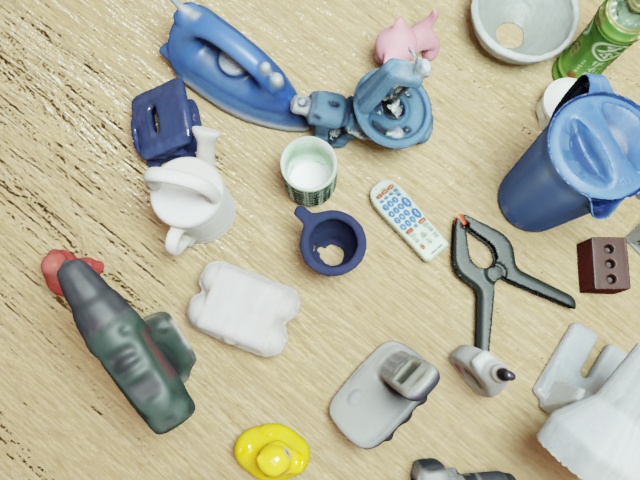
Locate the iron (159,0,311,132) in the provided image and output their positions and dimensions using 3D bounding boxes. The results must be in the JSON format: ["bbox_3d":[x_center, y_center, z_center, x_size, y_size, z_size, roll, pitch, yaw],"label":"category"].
[{"bbox_3d":[-0.118,-0.261,0.844,0.258,0.141,0.119,35,80,6],"label":"iron"}]

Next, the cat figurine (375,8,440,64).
[{"bbox_3d":[0.130,-0.302,0.868,0.128,0.118,0.067,-38,82,-8],"label":"cat figurine"}]

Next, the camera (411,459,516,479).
[{"bbox_3d":[0.196,0.363,0.749,0.137,0.101,0.143,-5,79,-2],"label":"camera"}]

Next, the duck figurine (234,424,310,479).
[{"bbox_3d":[-0.066,0.290,0.766,0.104,0.086,0.077,11,79,1],"label":"duck figurine"}]

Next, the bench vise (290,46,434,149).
[{"bbox_3d":[0.068,-0.182,0.792,0.207,0.220,0.121,-15,79,-4],"label":"bench vise"}]

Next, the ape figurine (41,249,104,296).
[{"bbox_3d":[-0.358,0.041,0.806,0.076,0.092,0.078,-41,82,-8],"label":"ape figurine"}]

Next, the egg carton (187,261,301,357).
[{"bbox_3d":[-0.108,0.098,0.811,0.150,0.069,0.107,20,79,3],"label":"egg carton"}]

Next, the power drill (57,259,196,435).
[{"bbox_3d":[-0.232,0.135,0.731,0.075,0.208,0.229,-35,81,-7],"label":"power drill"}]

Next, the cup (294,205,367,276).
[{"bbox_3d":[0.008,0.003,0.819,0.117,0.095,0.092,43,81,7],"label":"cup"}]

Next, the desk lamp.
[{"bbox_3d":[0.353,0.206,0.725,0.118,0.213,0.203,32,80,5],"label":"desk lamp"}]

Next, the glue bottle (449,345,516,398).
[{"bbox_3d":[0.220,0.173,0.750,0.037,0.173,0.078,-42,82,-8],"label":"glue bottle"}]

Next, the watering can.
[{"bbox_3d":[-0.178,-0.069,0.779,0.101,0.194,0.173,-7,79,-2],"label":"watering can"}]

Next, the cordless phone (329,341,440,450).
[{"bbox_3d":[0.086,0.202,0.735,0.094,0.185,0.148,40,81,7],"label":"cordless phone"}]

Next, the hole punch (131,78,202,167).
[{"bbox_3d":[-0.231,-0.171,0.850,0.101,0.091,0.108,-13,79,-3],"label":"hole punch"}]

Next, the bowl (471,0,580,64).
[{"bbox_3d":[0.312,-0.343,0.902,0.167,0.075,0.167,0,79,-1],"label":"bowl"}]
